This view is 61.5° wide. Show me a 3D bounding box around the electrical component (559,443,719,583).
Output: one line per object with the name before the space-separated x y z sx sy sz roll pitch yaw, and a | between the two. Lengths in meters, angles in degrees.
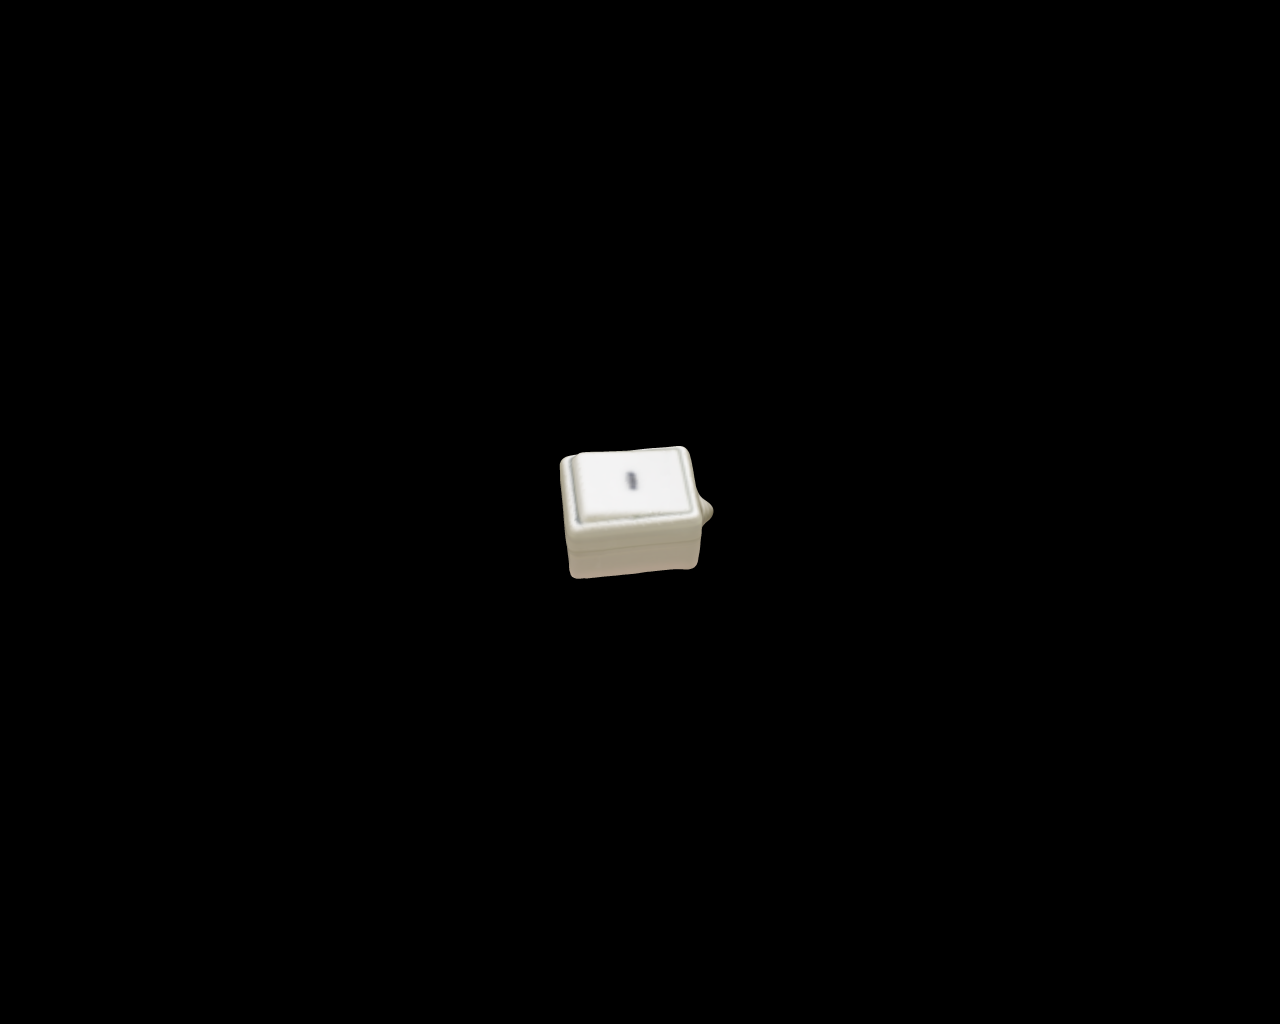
electrical component | 0.001 -0.003 0.650 0.096 0.062 0.061 -5 -37 -4
